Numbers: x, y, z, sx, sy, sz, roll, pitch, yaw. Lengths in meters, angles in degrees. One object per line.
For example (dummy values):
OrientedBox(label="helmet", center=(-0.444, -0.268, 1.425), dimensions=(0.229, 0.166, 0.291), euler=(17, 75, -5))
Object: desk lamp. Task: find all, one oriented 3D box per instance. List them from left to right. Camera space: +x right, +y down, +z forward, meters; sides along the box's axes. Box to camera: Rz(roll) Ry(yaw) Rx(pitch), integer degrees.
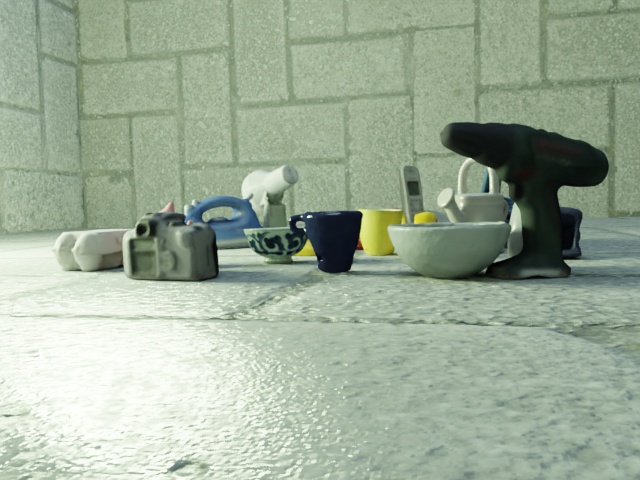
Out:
OrientedBox(label="desk lamp", center=(-0.117, -0.095, 1.563), dimensions=(0.118, 0.213, 0.202), euler=(-5, 5, -39))

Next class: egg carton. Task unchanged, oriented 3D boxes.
OrientedBox(label="egg carton", center=(-0.403, 0.017, 1.051), dimensions=(0.107, 0.069, 0.151), euler=(0, 4, 22))

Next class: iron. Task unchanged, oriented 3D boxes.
OrientedBox(label="iron", center=(-0.266, -0.048, 1.459), dimensions=(0.259, 0.141, 0.118), euler=(-4, 5, -39))

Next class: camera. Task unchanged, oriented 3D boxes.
OrientedBox(label="camera", center=(-0.212, 0.006, 0.890), dimensions=(0.142, 0.101, 0.137), euler=(0, 4, 25))

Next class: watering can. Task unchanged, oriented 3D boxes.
OrientedBox(label="watering can", center=(0.309, -0.071, 1.134), dimensions=(0.100, 0.194, 0.173), euler=(1, 5, 36))

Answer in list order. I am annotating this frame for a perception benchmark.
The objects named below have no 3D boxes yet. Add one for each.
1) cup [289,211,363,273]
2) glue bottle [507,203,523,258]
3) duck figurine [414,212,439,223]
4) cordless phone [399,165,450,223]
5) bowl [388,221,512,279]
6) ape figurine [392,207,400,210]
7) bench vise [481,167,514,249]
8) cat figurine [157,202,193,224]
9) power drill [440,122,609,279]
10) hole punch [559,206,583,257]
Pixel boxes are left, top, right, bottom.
OrientedBox(label="cup", center=(0.008, 0.003, 0.877), dimensions=(0.117, 0.095, 0.092), euler=(-1, 4, 16))
OrientedBox(label="glue bottle", center=(0.311, -0.043, 0.848), dimensions=(0.078, 0.173, 0.037), euler=(-5, 5, -40))
OrientedBox(label="duck figurine", center=(0.191, -0.009, 1.056), dimensions=(0.104, 0.086, 0.077), euler=(-2, 4, -8))
OrientedBox(label="cordless phone", center=(0.231, -0.073, 1.269), dimensions=(0.148, 0.185, 0.093), euler=(-4, 5, -37))
OrientedBox(label="bowl", center=(0.177, 0.014, 0.792), dimensions=(0.167, 0.075, 0.167), euler=(-2, 4, 0))
OrientedBox(label="ape figurine", center=(0.202, -0.040, 1.515), dimensions=(0.076, 0.092, 0.078), euler=(0, 4, 18))
OrientedBox(label="bench vise", center=(0.372, -0.095, 1.283), dimensions=(0.122, 0.220, 0.206), euler=(-3, 4, -26))
OrientedBox(label="cat figurine", center=(-0.268, -0.010, 1.036), dimensions=(0.127, 0.118, 0.067), euler=(1, 5, 40))
OrientedBox(label="power drill", center=(0.273, -0.055, 0.772), dimensions=(0.230, 0.208, 0.075), euler=(-2, 4, -9))
OrientedBox(label="hole punch", center=(0.400, -0.014, 1.010), dimensions=(0.108, 0.091, 0.101), euler=(-1, 4, 15))
